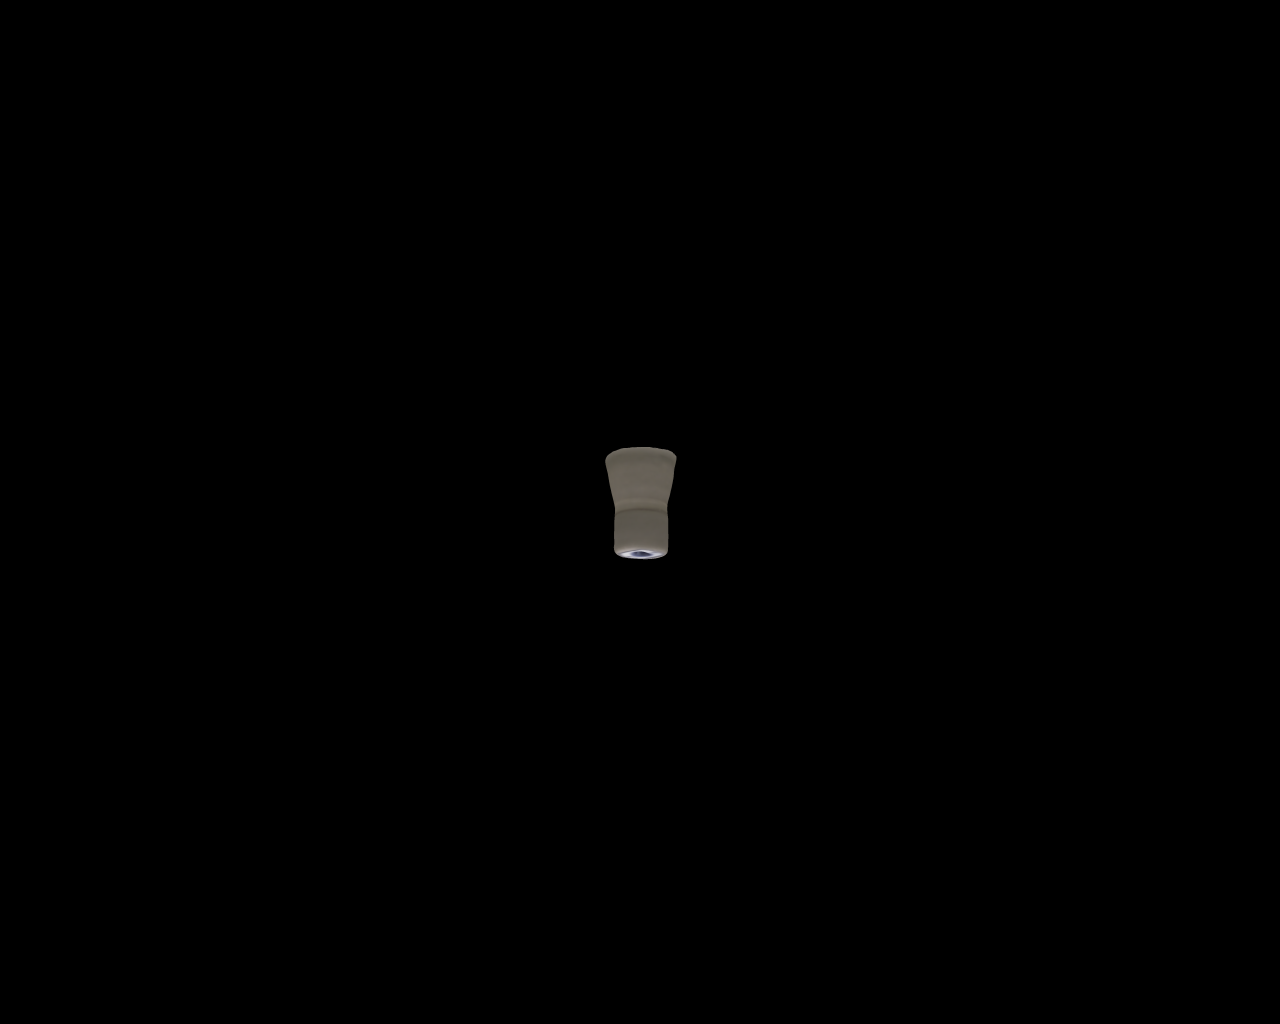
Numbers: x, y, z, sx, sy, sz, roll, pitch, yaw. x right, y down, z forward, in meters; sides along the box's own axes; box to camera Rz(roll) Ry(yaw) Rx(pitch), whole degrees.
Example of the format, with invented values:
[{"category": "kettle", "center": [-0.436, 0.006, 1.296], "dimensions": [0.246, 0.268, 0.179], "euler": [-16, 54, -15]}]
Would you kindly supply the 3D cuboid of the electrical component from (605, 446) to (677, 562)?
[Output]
[{"category": "electrical component", "center": [0.001, -0.003, 0.650], "dimensions": [0.044, 0.065, 0.044], "euler": [0, -15, 0]}]
